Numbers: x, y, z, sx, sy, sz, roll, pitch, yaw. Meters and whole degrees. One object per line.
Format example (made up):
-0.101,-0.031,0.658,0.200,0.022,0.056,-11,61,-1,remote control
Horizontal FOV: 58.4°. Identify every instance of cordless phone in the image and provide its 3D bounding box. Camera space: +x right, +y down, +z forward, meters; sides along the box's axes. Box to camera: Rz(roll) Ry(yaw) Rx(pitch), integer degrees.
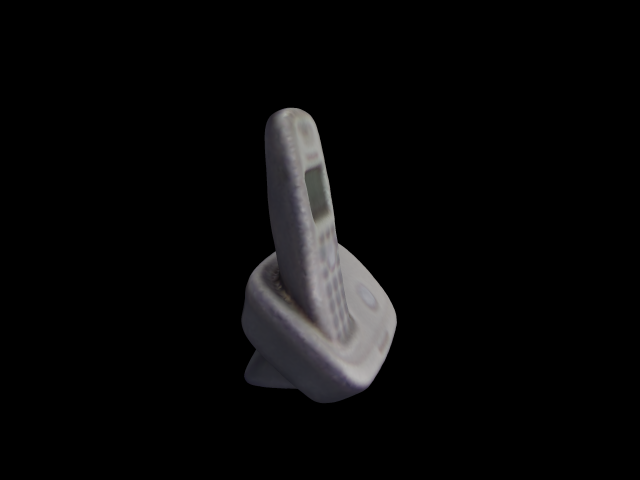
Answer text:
0.004,0.001,0.400,0.094,0.185,0.148,4,15,14,cordless phone
